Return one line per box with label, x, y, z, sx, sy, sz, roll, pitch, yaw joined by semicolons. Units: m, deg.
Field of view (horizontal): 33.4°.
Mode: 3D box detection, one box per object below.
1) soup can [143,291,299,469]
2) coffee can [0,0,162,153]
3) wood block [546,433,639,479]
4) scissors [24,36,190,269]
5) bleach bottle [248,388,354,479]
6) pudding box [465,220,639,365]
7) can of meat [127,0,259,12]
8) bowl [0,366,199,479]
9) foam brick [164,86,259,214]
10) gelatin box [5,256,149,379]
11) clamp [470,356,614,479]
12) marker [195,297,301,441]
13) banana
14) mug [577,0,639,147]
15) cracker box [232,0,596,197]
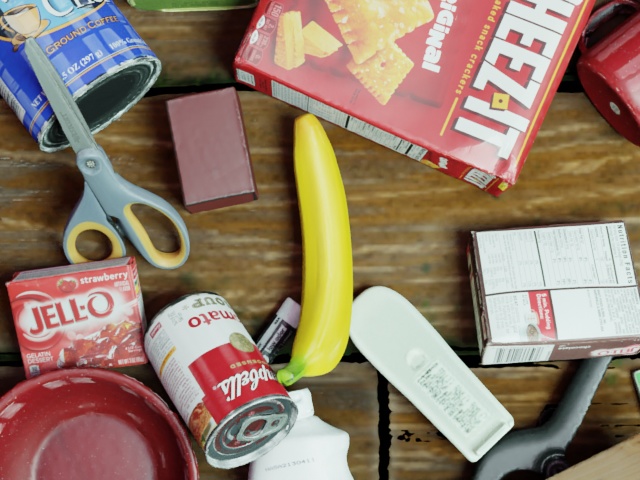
soup can;-0.068;0.092;0.716;0.068;0.068;0.102;-36;55;-2
coffee can;-0.192;-0.147;0.737;0.103;0.103;0.140;-37;87;-2
wood block;0.161;0.214;0.679;0.206;0.091;0.090;-31;107;14
scissors;-0.164;-0.041;0.714;0.096;0.016;0.201;-26;129;17
bleach bottle;0.014;0.225;0.729;0.102;0.068;0.251;-13;84;2
pudding box;0.163;0.036;0.741;0.113;0.039;0.090;-3;63;-2
can of meat;-0.091;-0.211;0.764;0.102;0.057;0.084;-2;88;1
bowl;-0.161;0.167;0.738;0.162;0.055;0.162;0;86;0
foam brick;-0.076;-0.063;0.755;0.051;0.053;0.078;-11;86;-1
gelatin box;-0.168;0.055;0.748;0.089;0.030;0.073;-8;104;0
clamp;0.166;0.149;0.745;0.171;0.039;0.120;-22;72;2
marker;-0.051;0.095;0.760;0.020;0.020;0.121;36;87;3
banana;0.000;0.011;0.740;0.037;0.069;0.198;-5;67;16
mug;0.228;-0.126;0.746;0.081;0.093;0.117;-38;56;2
cracker box;0.067;-0.149;0.751;0.213;0.072;0.164;24;87;1
